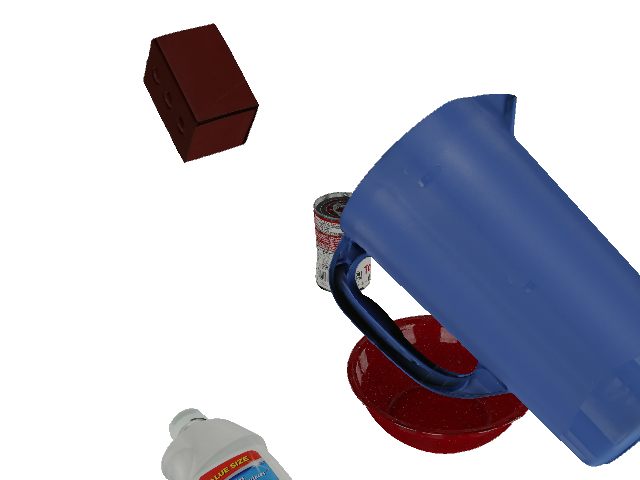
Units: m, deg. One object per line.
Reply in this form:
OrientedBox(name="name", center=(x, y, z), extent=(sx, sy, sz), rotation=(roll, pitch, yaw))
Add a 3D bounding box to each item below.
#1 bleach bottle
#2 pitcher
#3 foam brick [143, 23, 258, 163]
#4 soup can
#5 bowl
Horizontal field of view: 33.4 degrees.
OrientedBox(name="bleach bottle", center=(-0.054, 0.202, 0.732), extent=(0.102, 0.068, 0.251), rotation=(-18, 35, -22))
OrientedBox(name="pitcher", center=(0.129, 0.036, 0.718), extent=(0.144, 0.243, 0.149), rotation=(-33, -17, -32))
OrientedBox(name="foam brick", center=(-0.087, -0.107, 0.767), extent=(0.051, 0.078, 0.053), rotation=(-19, -20, -25))
OrientedBox(name="soup can", center=(0.026, 0.004, 1.252), extent=(0.068, 0.102, 0.068), rotation=(-1, 29, 0))
OrientedBox(name="bowl", center=(0.103, 0.131, 0.912), extent=(0.162, 0.055, 0.162), rotation=(0, 32, 0))
